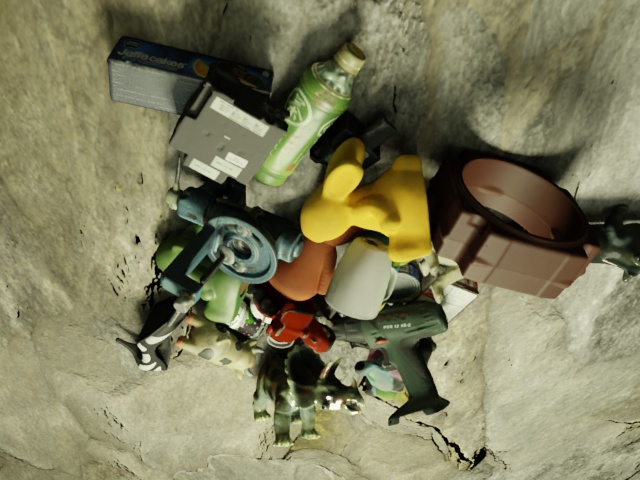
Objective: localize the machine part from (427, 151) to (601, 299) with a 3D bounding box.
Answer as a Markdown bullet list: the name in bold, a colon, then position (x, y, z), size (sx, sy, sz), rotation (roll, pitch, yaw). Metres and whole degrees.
- **machine part**: position (0.252, -0.028, 0.724), size (0.201, 0.201, 0.087), rotation (14, 130, -9)

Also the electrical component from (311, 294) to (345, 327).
- **electrical component**: position (-0.001, 0.120, 0.973), size (0.078, 0.102, 0.045), rotation (-46, 126, 12)

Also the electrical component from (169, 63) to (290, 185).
- **electrical component**: position (-0.118, -0.133, 0.669), size (0.115, 0.058, 0.134), rotation (30, 131, -21)

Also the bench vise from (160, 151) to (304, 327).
- **bench vise**: position (-0.149, 0.002, 0.750), size (0.224, 0.241, 0.128), rotation (31, 136, 2)

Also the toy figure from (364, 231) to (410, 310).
- **toy figure**: position (0.094, 0.043, 0.873), size (0.089, 0.082, 0.180), rotation (5, 113, -40)

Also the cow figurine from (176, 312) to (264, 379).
- **cow figurine**: position (-0.191, 0.213, 1.066), size (0.127, 0.085, 0.194), rotation (20, 162, 15)

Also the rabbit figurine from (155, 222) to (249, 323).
- **rabbit figurine**: position (-0.202, 0.042, 0.897), size (0.170, 0.121, 0.159), rotation (19, 142, 6)

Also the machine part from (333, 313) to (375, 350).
- **machine part**: position (0.042, 0.162, 1.031), size (0.139, 0.084, 0.039), rotation (9, 172, 8)

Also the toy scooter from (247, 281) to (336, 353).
- **toy scooter**: position (-0.062, 0.117, 0.885), size (0.075, 0.184, 0.135), rotation (-54, 152, 13)

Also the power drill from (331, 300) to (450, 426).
- **power drill**: position (0.127, 0.214, 0.951), size (0.232, 0.207, 0.086), rotation (-20, 162, 17)

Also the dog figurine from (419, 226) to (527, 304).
- **dog figurine**: position (0.246, -0.007, 0.835), size (0.191, 0.121, 0.172), rotation (-20, 135, 4)

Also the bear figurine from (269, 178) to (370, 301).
- **bear figurine**: position (-0.002, -0.001, 0.853), size (0.120, 0.132, 0.195), rotation (36, 103, 1)

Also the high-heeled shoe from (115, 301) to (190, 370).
- **high-heeled shoe**: position (-0.307, 0.207, 1.095), size (0.249, 0.086, 0.145), rotation (-25, 131, 33)

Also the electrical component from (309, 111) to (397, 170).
- **electrical component**: position (0.049, -0.137, 0.742), size (0.074, 0.048, 0.119), rotation (34, 128, -27)

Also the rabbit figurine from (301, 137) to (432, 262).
- **rabbit figurine**: position (0.054, -0.045, 0.710), size (0.173, 0.122, 0.162), rotation (-8, 125, 12)

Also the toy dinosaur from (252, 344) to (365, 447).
- **toy dinosaur**: position (-0.069, 0.300, 1.114), size (0.131, 0.192, 0.405), rotation (6, 176, -27)

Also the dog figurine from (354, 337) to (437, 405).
- **dog figurine**: position (0.164, 0.261, 1.093), size (0.192, 0.108, 0.219), rotation (-20, 135, 19)

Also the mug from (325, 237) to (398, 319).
- **mug**: position (0.073, 0.053, 0.790), size (0.109, 0.081, 0.107), rotation (7, 111, -30)

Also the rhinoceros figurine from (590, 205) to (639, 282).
- **rhinoceros figurine**: position (0.451, 0.007, 0.809), size (0.190, 0.112, 0.073), rotation (6, 133, 10)

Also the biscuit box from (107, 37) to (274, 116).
- **biscuit box**: position (-0.164, -0.199, 0.690), size (0.203, 0.059, 0.062), rotation (11, 136, -7)
